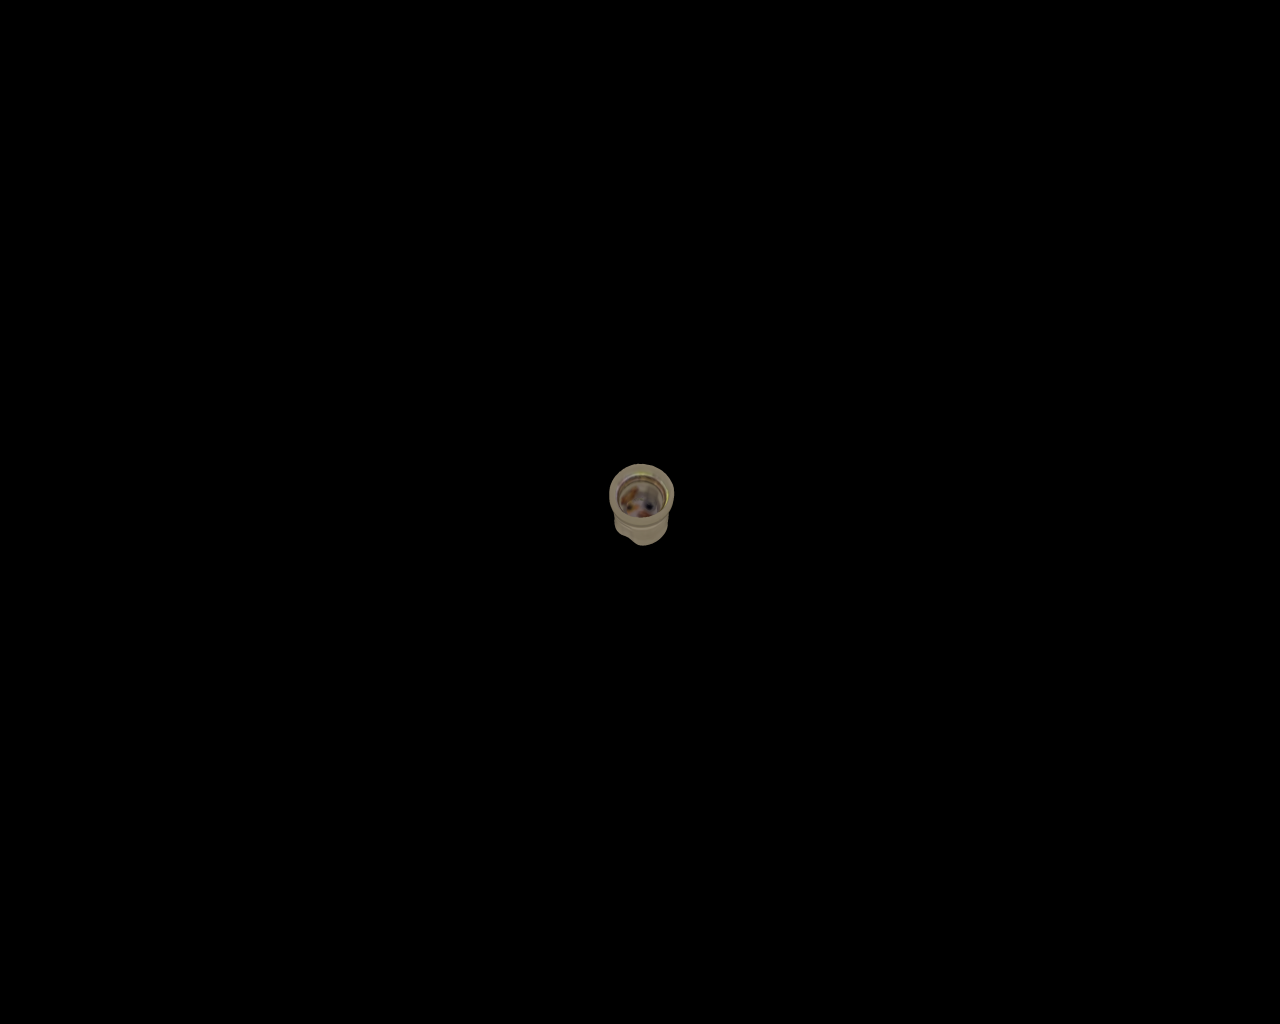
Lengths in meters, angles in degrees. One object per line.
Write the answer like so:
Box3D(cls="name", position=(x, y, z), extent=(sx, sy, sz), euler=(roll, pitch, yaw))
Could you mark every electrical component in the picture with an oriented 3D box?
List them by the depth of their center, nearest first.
Box3D(cls="electrical component", position=(0.001, -0.003, 0.650), extent=(0.040, 0.040, 0.046), euler=(0, -27, 0))
